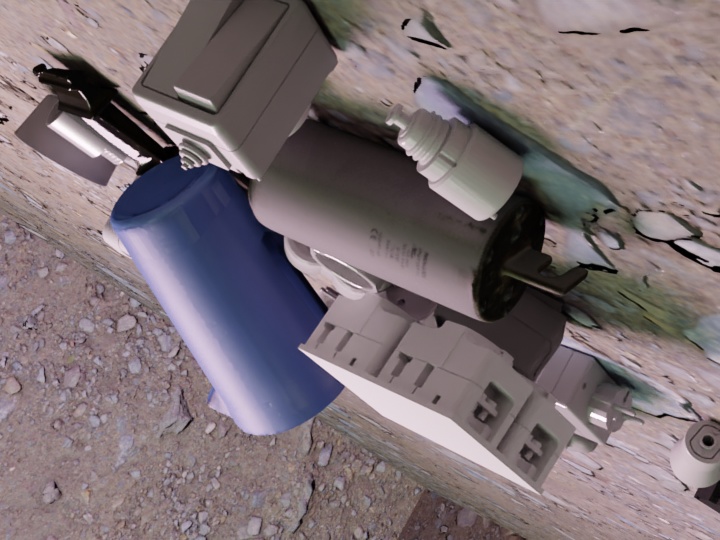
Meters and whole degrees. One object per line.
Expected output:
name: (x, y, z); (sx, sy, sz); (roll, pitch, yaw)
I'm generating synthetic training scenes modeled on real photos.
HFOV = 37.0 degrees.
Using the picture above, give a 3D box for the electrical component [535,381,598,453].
electrical component: (0.171, 0.120, 0.954); (0.095, 0.059, 0.054); (32, 169, -5)

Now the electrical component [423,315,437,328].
electrical component: (0.074, 0.064, 0.955); (0.096, 0.061, 0.061); (22, 166, 37)

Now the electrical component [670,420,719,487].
electrical component: (0.272, 0.144, 0.852); (0.044, 0.044, 0.065); (27, 163, 19)

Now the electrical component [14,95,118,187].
electrical component: (-0.279, -0.123, 1.043); (0.099, 0.064, 0.099); (29, 169, 6)

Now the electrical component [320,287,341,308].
electrical component: (-0.006, 0.037, 1.067); (0.074, 0.052, 0.138); (34, 168, -15)

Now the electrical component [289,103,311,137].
electrical component: (-0.062, -0.107, 0.620); (0.040, 0.040, 0.078); (20, 164, 42)

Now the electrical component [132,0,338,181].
electrical component: (-0.067, -0.095, 0.544); (0.062, 0.096, 0.061); (25, 166, 29)

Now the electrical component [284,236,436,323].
electrical component: (0.000, 0.000, 0.891); (0.138, 0.052, 0.073); (31, 168, 2)

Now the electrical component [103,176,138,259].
electrical component: (-0.200, -0.053, 1.065); (0.059, 0.095, 0.053); (24, 167, 29)

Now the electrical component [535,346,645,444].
electrical component: (0.195, 0.108, 0.874); (0.076, 0.047, 0.083); (20, 164, 43)

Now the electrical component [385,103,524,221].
electrical component: (0.048, -0.058, 0.552); (0.078, 0.040, 0.040); (33, 168, -15)

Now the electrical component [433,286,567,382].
electrical component: (0.099, 0.035, 0.788); (0.096, 0.061, 0.061); (34, 169, 17)

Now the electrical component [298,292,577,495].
electrical component: (0.054, 0.080, 0.772); (0.105, 0.060, 0.186); (42, 166, -33)

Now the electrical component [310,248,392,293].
electrical component: (0.003, -0.023, 0.768); (0.054, 0.059, 0.095); (28, 168, 14)

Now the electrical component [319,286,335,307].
electrical component: (-0.013, 0.055, 1.187); (0.081, 0.042, 0.064); (23, 168, 35)

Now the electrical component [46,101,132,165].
electrical component: (-0.241, -0.126, 0.985); (0.081, 0.043, 0.043); (37, 167, -31)
